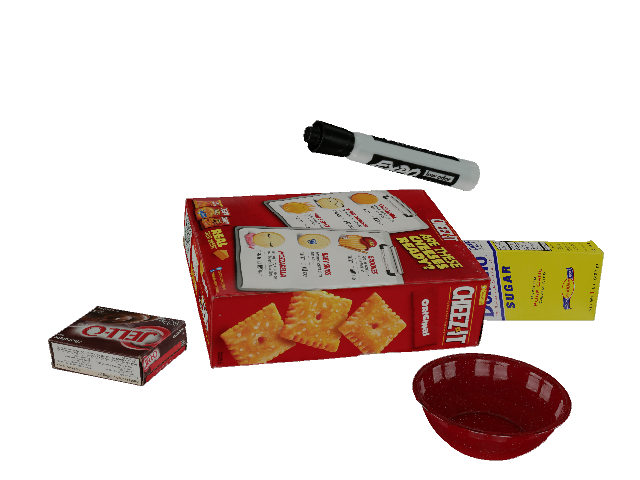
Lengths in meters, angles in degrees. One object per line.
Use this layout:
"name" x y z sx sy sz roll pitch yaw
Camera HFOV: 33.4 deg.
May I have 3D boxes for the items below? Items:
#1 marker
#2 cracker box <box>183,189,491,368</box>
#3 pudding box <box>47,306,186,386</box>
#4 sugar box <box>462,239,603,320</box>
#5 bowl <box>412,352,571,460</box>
"marker" 0.044 -0.051 0.641 0.120 0.020 0.020 12 -6 -30
"cracker box" 0.005 0.026 0.858 0.213 0.072 0.164 -3 29 -14
"pudding box" -0.208 0.107 1.100 0.114 0.039 0.089 5 21 22
"sugar box" 0.245 0.049 1.286 0.176 0.093 0.048 -1 20 -8
"bowl" 0.173 0.178 1.099 0.162 0.055 0.162 3 23 -1
